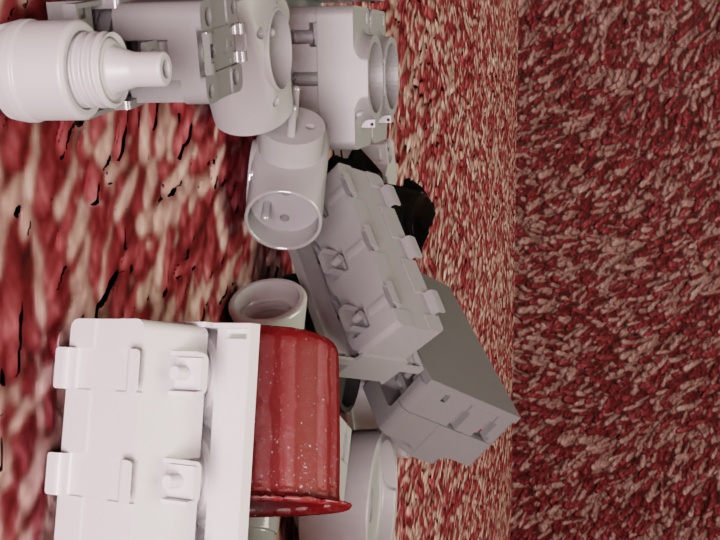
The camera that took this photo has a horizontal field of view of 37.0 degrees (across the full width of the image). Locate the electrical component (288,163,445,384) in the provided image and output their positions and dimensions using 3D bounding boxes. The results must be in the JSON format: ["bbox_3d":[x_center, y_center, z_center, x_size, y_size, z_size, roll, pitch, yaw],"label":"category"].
[{"bbox_3d":[0.000,0.000,0.658,0.079,0.063,0.121,12,47,-45],"label":"electrical component"}]

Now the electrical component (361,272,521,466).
[{"bbox_3d":[0.040,0.064,0.787,0.089,0.061,0.150,26,25,-34],"label":"electrical component"}]

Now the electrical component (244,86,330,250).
[{"bbox_3d":[-0.040,-0.066,0.609,0.077,0.044,0.079,-87,-177,-47],"label":"electrical component"}]

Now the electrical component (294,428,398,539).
[{"bbox_3d":[-0.013,0.164,0.756,0.108,0.060,0.108,1,90,-77],"label":"electrical component"}]

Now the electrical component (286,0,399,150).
[{"bbox_3d":[-0.014,-0.177,0.715,0.105,0.060,0.186,-41,131,-73],"label":"electrical component"}]

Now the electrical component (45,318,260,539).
[{"bbox_3d":[-0.083,0.080,0.422,0.063,0.079,0.121,12,79,-55],"label":"electrical component"}]

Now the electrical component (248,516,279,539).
[{"bbox_3d":[-0.062,0.146,0.583,0.044,0.044,0.065,65,24,-63],"label":"electrical component"}]

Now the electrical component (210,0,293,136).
[{"bbox_3d":[-0.058,-0.124,0.559,0.079,0.044,0.077,-77,163,-44],"label":"electrical component"}]

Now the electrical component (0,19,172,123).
[{"bbox_3d":[-0.094,-0.068,0.365,0.035,0.061,0.035,2,90,-77],"label":"electrical component"}]

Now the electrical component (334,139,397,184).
[{"bbox_3d":[0.006,-0.072,0.861,0.063,0.042,0.081,-78,164,-53],"label":"electrical component"}]

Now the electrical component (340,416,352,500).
[{"bbox_3d":[-0.040,0.114,0.655,0.089,0.050,0.055,63,31,-65],"label":"electrical component"}]

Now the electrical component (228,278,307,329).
[{"bbox_3d":[-0.049,0.039,0.617,0.045,0.045,0.055,-71,159,-54],"label":"electrical component"}]

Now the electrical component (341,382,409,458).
[{"bbox_3d":[0.017,0.093,0.889,0.113,0.057,0.078,-70,157,-55],"label":"electrical component"}]

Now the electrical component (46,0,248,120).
[{"bbox_3d":[-0.081,-0.086,0.420,0.081,0.064,0.042,-56,146,-68],"label":"electrical component"}]
